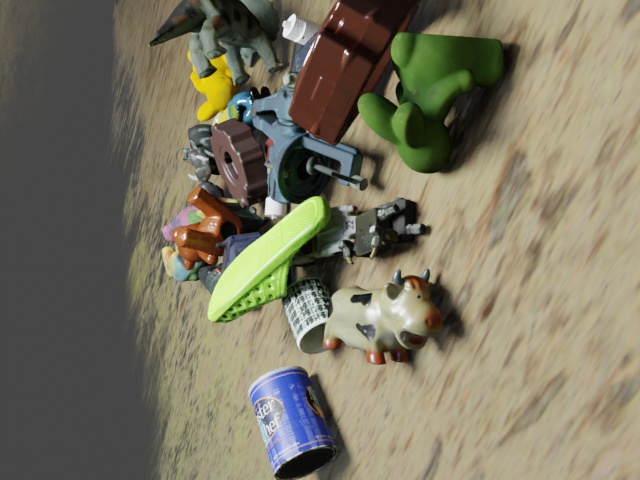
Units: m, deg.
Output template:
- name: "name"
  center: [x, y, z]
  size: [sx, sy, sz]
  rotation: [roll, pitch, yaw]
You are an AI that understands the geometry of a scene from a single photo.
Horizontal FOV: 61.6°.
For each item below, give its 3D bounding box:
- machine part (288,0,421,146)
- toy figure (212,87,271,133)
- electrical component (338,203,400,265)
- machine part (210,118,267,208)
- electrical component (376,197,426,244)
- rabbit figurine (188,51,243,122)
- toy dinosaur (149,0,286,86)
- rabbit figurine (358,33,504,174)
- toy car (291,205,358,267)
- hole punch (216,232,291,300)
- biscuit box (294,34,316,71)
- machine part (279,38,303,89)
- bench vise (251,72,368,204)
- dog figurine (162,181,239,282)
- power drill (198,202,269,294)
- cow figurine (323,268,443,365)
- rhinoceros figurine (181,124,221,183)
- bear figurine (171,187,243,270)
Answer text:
- name: "machine part"
  center: [0.044, -0.246, 0.728]
  size: [0.201, 0.087, 0.201]
  rotation: [-57, -2, -40]
- name: "toy figure"
  center: [-0.167, -0.254, 1.138]
  size: [0.180, 0.082, 0.089]
  rotation: [-23, 63, 48]
- name: "electrical component"
  center: [0.068, -0.005, 0.749]
  size: [0.102, 0.045, 0.078]
  rotation: [-16, 71, 58]
- name: "machine part"
  center: [-0.160, -0.153, 1.064]
  size: [0.179, 0.056, 0.179]
  rotation: [49, 153, 36]
- name: "electrical component"
  center: [0.111, -0.028, 0.751]
  size: [0.094, 0.021, 0.063]
  rotation: [-5, 79, 56]
- name: "rabbit figurine"
  center: [-0.234, -0.341, 1.204]
  size: [0.173, 0.122, 0.162]
  rotation: [-124, 42, -51]
- name: "toy dinosaur"
  center: [-0.188, -0.407, 1.015]
  size: [0.131, 0.404, 0.192]
  rotation: [-21, 86, 23]
- name: "rabbit figurine"
  center: [0.134, -0.160, 0.657]
  size: [0.121, 0.159, 0.170]
  rotation: [23, 118, 44]
- name: "toy car"
  center: [-0.002, -0.003, 0.877]
  size: [0.202, 0.056, 0.073]
  rotation: [-20, 68, 52]
- name: "hole punch"
  center: [-0.111, 0.050, 0.963]
  size: [0.092, 0.142, 0.115]
  rotation: [46, 135, 50]
- name: "biscuit box"
  center: [0.034, -0.325, 0.884]
  size: [0.203, 0.059, 0.063]
  rotation: [-26, 64, 49]
- name: "machine part"
  center: [-0.047, -0.315, 1.018]
  size: [0.084, 0.039, 0.138]
  rotation: [12, 95, 63]
- name: "bench vise"
  center: [-0.012, -0.146, 0.855]
  size: [0.241, 0.129, 0.223]
  rotation: [29, 112, 40]
- name: "dog figurine"
  center: [-0.269, -0.023, 1.218]
  size: [0.219, 0.108, 0.191]
  rotation: [-37, 54, 42]
- name: "power drill"
  center: [-0.185, 0.029, 1.111]
  size: [0.232, 0.086, 0.207]
  rotation: [32, 105, 51]
- name: "cow figurine"
  center: [0.085, 0.099, 0.718]
  size: [0.195, 0.085, 0.127]
  rotation: [1, 91, 56]
- name: "rhinoceros figurine"
  center: [-0.263, -0.204, 1.237]
  size: [0.073, 0.112, 0.190]
  rotation: [-54, 36, 32]
- name: "bear figurine"
  center: [-0.238, -0.013, 1.030]
  size: [0.196, 0.132, 0.120]
  rotation: [-7, 63, 48]
